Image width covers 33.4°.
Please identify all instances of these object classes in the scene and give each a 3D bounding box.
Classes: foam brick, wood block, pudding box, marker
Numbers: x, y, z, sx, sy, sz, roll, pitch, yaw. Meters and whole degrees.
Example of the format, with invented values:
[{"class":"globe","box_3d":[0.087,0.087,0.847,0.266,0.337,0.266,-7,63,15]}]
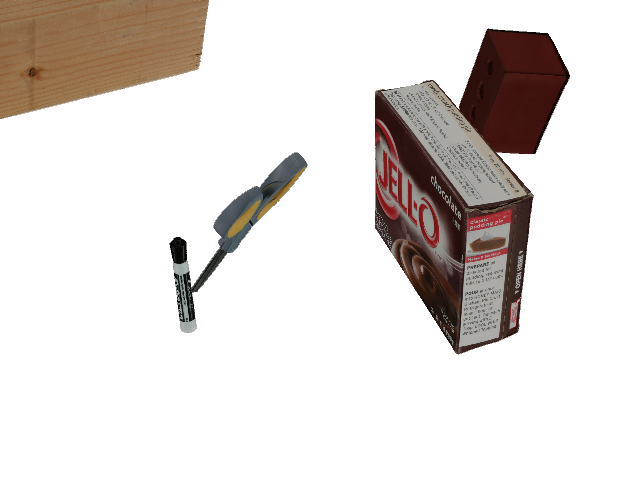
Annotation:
[{"class":"foam brick","box_3d":[0.142,-0.110,0.793,0.051,0.053,0.078,0,-43,-14]},{"class":"wood block","box_3d":[-0.199,-0.171,0.839,0.205,0.091,0.090,-21,52,-35]},{"class":"pudding box","box_3d":[0.062,-0.014,0.535,0.039,0.090,0.113,-16,40,-15]},{"class":"marker","box_3d":[-0.155,0.050,1.207,0.020,0.121,0.020,-2,30,1]}]

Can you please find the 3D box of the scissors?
[{"class":"scissors","box_3d":[-0.079,0.002,0.861,0.202,0.016,0.096,-47,-7,35]}]
